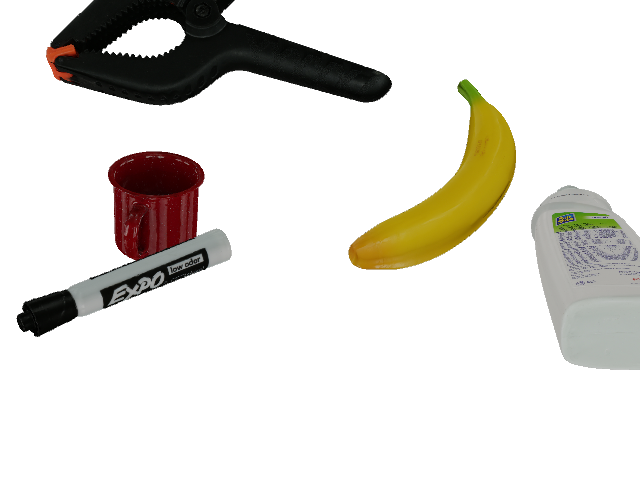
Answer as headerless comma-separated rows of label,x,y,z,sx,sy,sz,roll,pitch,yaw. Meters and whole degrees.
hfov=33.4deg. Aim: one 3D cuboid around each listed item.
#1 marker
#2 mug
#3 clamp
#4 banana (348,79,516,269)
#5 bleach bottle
marker,-0.102,0.022,0.563,0.120,0.020,0.020,-22,12,-30
mug,-0.165,-0.025,1.044,0.093,0.081,0.117,10,32,6
clamp,-0.066,-0.132,0.681,0.210,0.164,0.036,-23,-17,-9
banana,0.090,-0.035,0.738,0.070,0.037,0.197,23,50,15
bleach bottle,0.239,0.016,0.917,0.102,0.068,0.250,0,27,5
